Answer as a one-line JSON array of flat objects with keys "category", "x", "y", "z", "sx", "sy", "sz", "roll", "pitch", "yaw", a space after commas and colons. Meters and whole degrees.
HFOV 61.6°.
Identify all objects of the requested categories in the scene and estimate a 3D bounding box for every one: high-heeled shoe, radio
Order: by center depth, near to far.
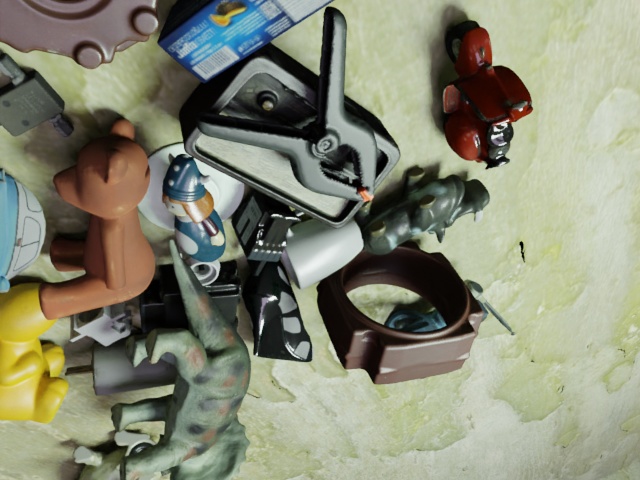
[{"category": "radio", "x": -0.026, "y": -0.114, "z": 0.600, "sx": 0.229, "sy": 0.073, "sz": 0.131, "roll": 24, "pitch": 119, "yaw": -37}, {"category": "high-heeled shoe", "x": -0.056, "y": 0.111, "z": 0.829, "sx": 0.086, "sy": 0.145, "sz": 0.248, "roll": 4, "pitch": 168, "yaw": 15}]

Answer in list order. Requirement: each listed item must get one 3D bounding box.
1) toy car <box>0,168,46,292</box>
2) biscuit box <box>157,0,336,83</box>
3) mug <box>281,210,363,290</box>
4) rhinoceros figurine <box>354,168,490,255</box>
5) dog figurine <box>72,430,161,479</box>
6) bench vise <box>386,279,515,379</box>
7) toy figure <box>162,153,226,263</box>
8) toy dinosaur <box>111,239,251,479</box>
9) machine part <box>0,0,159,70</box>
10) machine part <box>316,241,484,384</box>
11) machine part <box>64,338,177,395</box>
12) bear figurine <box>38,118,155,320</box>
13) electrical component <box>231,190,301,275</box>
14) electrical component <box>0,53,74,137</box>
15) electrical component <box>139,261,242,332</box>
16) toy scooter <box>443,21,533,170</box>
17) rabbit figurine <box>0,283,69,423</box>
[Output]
[{"category": "toy car", "x": -0.345, "y": -0.013, "z": 0.558, "sx": 0.103, "sy": 0.109, "sz": 0.161, "roll": 0, "pitch": 123, "yaw": -53}, {"category": "biscuit box", "x": -0.050, "y": -0.209, "z": 0.453, "sx": 0.203, "sy": 0.063, "sz": 0.059, "roll": -17, "pitch": 142, "yaw": 36}, {"category": "mug", "x": -0.001, "y": -0.002, "z": 0.721, "sx": 0.107, "sy": 0.081, "sz": 0.109, "roll": -24, "pitch": 120, "yaw": -13}, {"category": "rhinoceros figurine", "x": 0.142, "y": -0.035, "z": 0.744, "sx": 0.190, "sy": 0.073, "sz": 0.112, "roll": -24, "pitch": 135, "yaw": 1}, {"category": "dog figurine", "x": -0.362, "y": 0.430, "z": 0.974, "sx": 0.172, "sy": 0.121, "sz": 0.190, "roll": 1, "pitch": 145, "yaw": -19}, {"category": "bench vise", "x": 0.167, "y": 0.156, "z": 0.887, "sx": 0.240, "sy": 0.129, "sz": 0.223, "roll": -9, "pitch": 156, "yaw": -39}, {"category": "toy figure", "x": -0.140, "y": -0.031, "z": 0.600, "sx": 0.064, "sy": 0.058, "sz": 0.154, "roll": 5, "pitch": 146, "yaw": 8}, {"category": "toy dinosaur", "x": -0.159, "y": 0.195, "z": 0.712, "sx": 0.192, "sy": 0.131, "sz": 0.404, "roll": 5, "pitch": 117, "yaw": -38}, {"category": "machine part", "x": -0.209, "y": -0.229, "z": 0.432, "sx": 0.179, "sy": 0.056, "sz": 0.179, "roll": -11, "pitch": 133, "yaw": -12}, {"category": "machine part", "x": 0.109, "y": 0.092, "z": 0.758, "sx": 0.201, "sy": 0.201, "sz": 0.087, "roll": -6, "pitch": 131, "yaw": -16}, {"category": "machine part", "x": -0.239, "y": 0.176, "z": 0.783, "sx": 0.243, "sy": 0.079, "sz": 0.079, "roll": -3, "pitch": 132, "yaw": -18}, {"category": "bear figurine", "x": -0.241, "y": -0.023, "z": 0.569, "sx": 0.132, "sy": 0.120, "sz": 0.195, "roll": -6, "pitch": 131, "yaw": -11}, {"category": "electrical component", "x": -0.078, "y": -0.009, "z": 0.679, "sx": 0.047, "sy": 0.075, "sz": 0.119, "roll": 9, "pitch": 131, "yaw": -37}, {"category": "electrical component", "x": -0.286, "y": -0.129, "z": 0.517, "sx": 0.063, "sy": 0.021, "sz": 0.093, "roll": -28, "pitch": 136, "yaw": 5}, {"category": "electrical component", "x": -0.179, "y": 0.090, "z": 0.743, "sx": 0.134, "sy": 0.058, "sz": 0.114, "roll": -5, "pitch": 131, "yaw": -19}, {"category": "toy scooter", "x": 0.193, "y": -0.146, "z": 0.616, "sx": 0.075, "sy": 0.135, "sz": 0.183, "roll": -23, "pitch": 137, "yaw": -3}, {"category": "rabbit figurine", "x": -0.386, "y": 0.124, "z": 0.672, "sx": 0.162, "sy": 0.122, "sz": 0.173, "roll": 19, "pitch": 108, "yaw": -24}]
